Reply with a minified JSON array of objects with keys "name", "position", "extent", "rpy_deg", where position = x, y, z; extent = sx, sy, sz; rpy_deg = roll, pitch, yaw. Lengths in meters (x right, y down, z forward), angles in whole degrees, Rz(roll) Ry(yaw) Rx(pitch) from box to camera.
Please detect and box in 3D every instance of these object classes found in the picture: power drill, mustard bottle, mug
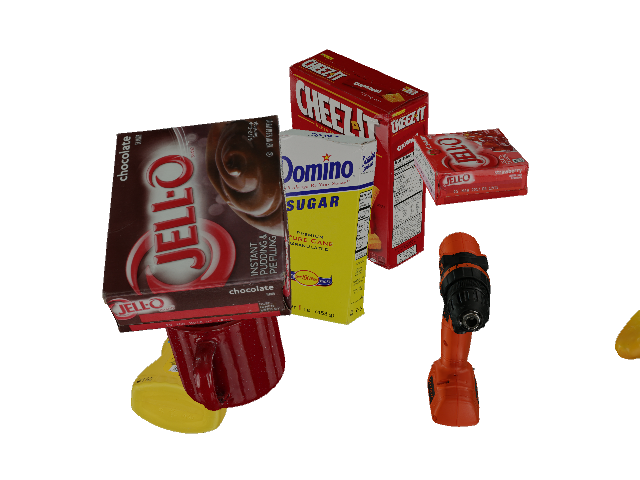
[{"name":"power drill","position":[0.152,0.105,1.158],"extent":[0.057,0.188,0.184],"rpy_deg":[4,24,3]},{"name":"mustard bottle","position":[-0.129,0.134,1.157],"extent":[0.096,0.058,0.191],"rpy_deg":[10,24,8]},{"name":"mug","position":[-0.073,0.077,0.792],"extent":[0.093,0.081,0.117],"rpy_deg":[-6,33,8]}]

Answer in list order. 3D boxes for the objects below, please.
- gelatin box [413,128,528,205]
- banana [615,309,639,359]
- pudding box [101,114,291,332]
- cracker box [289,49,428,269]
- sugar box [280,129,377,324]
[{"name":"gelatin box","position":[0.118,-0.061,0.849],"extent":[0.073,0.030,0.089],"rpy_deg":[-6,25,-4]},{"name":"banana","position":[0.299,0.050,0.744],"extent":[0.198,0.037,0.069],"rpy_deg":[-2,33,1]},{"name":"pudding box","position":[-0.062,-0.010,0.554],"extent":[0.090,0.113,0.039],"rpy_deg":[-6,-40,2]},{"name":"cracker box","position":[0.042,-0.092,1.244],"extent":[0.072,0.214,0.164],"rpy_deg":[-30,44,-33]},{"name":"sugar box","position":[-0.001,-0.014,1.027],"extent":[0.093,0.176,0.048],"rpy_deg":[9,16,23]}]
